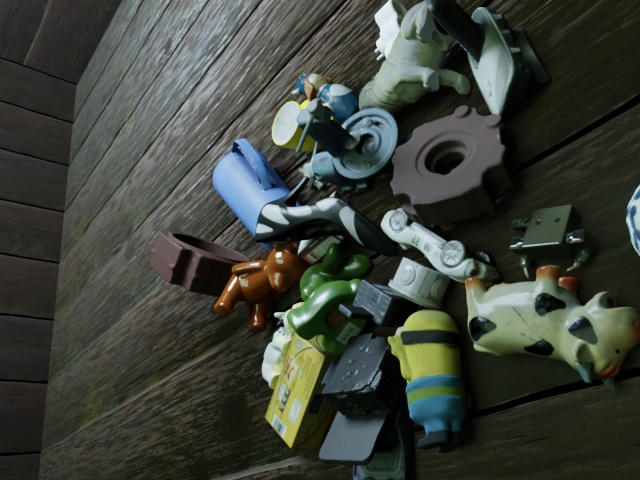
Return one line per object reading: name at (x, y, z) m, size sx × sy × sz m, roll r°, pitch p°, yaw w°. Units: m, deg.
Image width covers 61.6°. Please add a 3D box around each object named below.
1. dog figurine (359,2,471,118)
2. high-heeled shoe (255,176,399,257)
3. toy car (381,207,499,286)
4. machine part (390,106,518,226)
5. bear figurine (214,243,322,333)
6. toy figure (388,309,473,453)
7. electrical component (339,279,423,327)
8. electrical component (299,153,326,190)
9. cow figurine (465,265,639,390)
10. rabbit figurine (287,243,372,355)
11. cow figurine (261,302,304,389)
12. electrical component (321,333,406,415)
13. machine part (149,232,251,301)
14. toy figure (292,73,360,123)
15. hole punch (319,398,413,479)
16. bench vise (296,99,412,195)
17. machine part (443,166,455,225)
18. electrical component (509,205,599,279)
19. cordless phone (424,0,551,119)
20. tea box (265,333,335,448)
dog figurine at (0.130, -0.285, 0.855) m, size 0.191 × 0.121 × 0.172 m, roll 3°, pitch 86°, yaw 53°
high-heeled shoe at (-0.002, -0.003, 0.858) m, size 0.249 × 0.086 × 0.145 m, roll 39°, pitch 96°, yaw 33°
toy car at (0.165, 0.010, 0.760) m, size 0.202 × 0.073 × 0.056 m, roll 41°, pitch 107°, yaw 50°
machine part at (0.179, -0.102, 0.737) m, size 0.179 × 0.056 × 0.179 m, roll -22°, pitch 45°, yaw 24°
bear figurine at (-0.094, 0.084, 1.022) m, size 0.196 × 0.120 × 0.132 m, roll -24°, pitch 41°, yaw 44°
toy figure at (0.155, 0.181, 0.714) m, size 0.089 × 0.082 × 0.180 m, roll -24°, pitch 52°, yaw 26°
electrical component at (0.086, 0.094, 0.797) m, size 0.075 × 0.119 × 0.047 m, roll 32°, pitch 104°, yaw 54°
electrical component at (-0.009, -0.136, 1.070) m, size 0.094 × 0.021 × 0.063 m, roll 45°, pitch 113°, yaw 49°
cow figurine at (0.258, 0.099, 0.607) m, size 0.195 × 0.085 × 0.127 m, roll -13°, pitch 63°, yaw 47°
rabbit figurine at (0.010, 0.083, 0.906) m, size 0.159 × 0.121 × 0.170 m, roll -61°, pitch 25°, yaw 12°
cow figurine at (-0.060, 0.188, 0.998) m, size 0.098 × 0.068 × 0.167 m, roll 23°, pitch 96°, yaw 58°
electrical component at (0.066, 0.198, 0.797) m, size 0.134 × 0.058 × 0.115 m, roll -22°, pitch 25°, yaw 45°
machine part at (-0.249, 0.053, 1.165) m, size 0.202 × 0.201 × 0.087 m, roll 22°, pitch 94°, yaw 53°
toy figure at (0.015, -0.263, 0.976) m, size 0.155 × 0.064 × 0.057 m, roll 38°, pitch 114°, yaw 25°
hole punch at (0.078, 0.291, 0.785) m, size 0.142 × 0.092 × 0.116 m, roll -26°, pitch 28°, yaw 49°
bench vise at (0.036, -0.153, 0.859) m, size 0.224 × 0.240 × 0.129 m, roll 7°, pitch 78°, yaw 37°
machine part at (0.175, -0.068, 0.804) m, size 0.139 × 0.039 × 0.084 m, roll 9°, pitch 91°, yaw 51°
electrical component at (0.278, 0.002, 0.648) m, size 0.102 × 0.045 × 0.078 m, roll -16°, pitch 38°, yaw 46°
cordless phone at (0.206, -0.255, 0.704) m, size 0.089 × 0.184 × 0.147 m, roll -35°, pitch 53°, yaw 35°
tea box at (-0.021, 0.255, 0.921) m, size 0.098 × 0.068 × 0.169 m, roll 31°, pitch 102°, yaw 51°
